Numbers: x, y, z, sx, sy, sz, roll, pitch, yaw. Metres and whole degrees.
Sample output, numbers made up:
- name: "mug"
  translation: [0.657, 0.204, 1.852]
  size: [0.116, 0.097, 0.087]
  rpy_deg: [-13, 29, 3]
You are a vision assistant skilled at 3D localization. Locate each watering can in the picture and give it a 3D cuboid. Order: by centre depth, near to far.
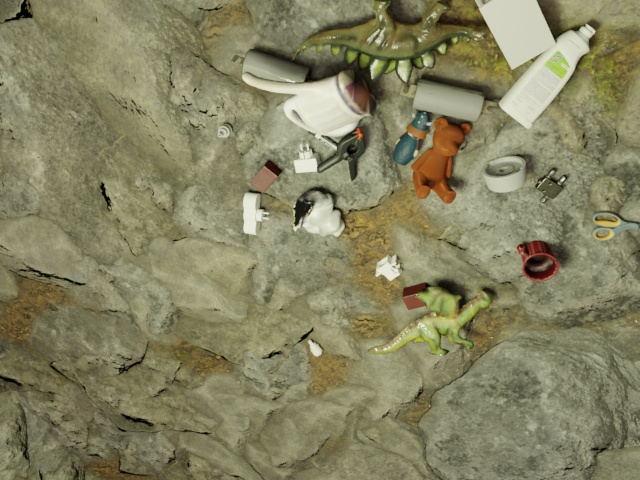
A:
- name: "watering can"
  translation: [-0.005, -0.350, 1.273]
  size: [0.222, 0.106, 0.344]
  rpy_deg: [-16, 155, 35]

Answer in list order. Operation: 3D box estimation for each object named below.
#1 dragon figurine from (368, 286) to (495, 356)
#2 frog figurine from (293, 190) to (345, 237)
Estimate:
- name: "dragon figurine"
  translation: [0.337, 0.233, 1.563]
  size: [0.410, 0.125, 0.238]
  rpy_deg: [-11, 119, -1]
- name: "frog figurine"
  translation: [0.005, -0.077, 1.526]
  size: [0.159, 0.125, 0.135]
  rpy_deg: [8, 119, -33]
